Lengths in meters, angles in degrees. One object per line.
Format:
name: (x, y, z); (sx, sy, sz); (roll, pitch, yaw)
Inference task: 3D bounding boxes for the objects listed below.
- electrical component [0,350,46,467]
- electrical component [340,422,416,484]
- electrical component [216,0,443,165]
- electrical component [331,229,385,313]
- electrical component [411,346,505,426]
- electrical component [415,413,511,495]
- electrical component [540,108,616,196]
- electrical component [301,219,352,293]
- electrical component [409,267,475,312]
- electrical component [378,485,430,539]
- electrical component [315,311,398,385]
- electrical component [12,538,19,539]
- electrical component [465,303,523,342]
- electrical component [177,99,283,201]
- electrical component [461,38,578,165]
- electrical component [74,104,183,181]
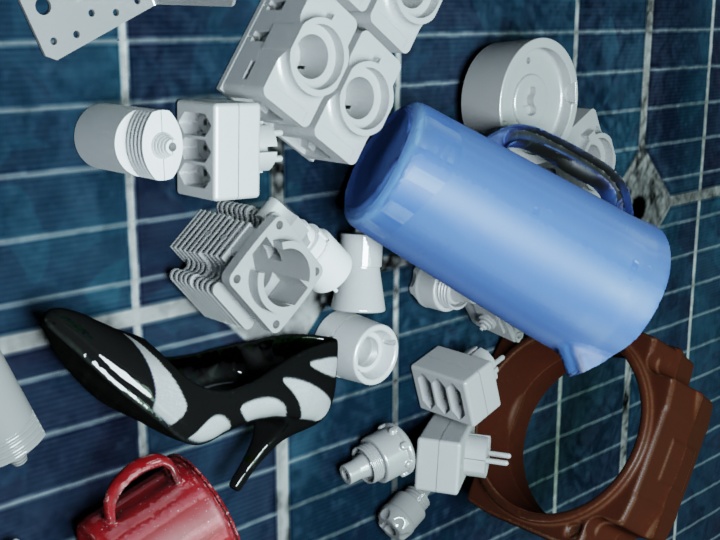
electrical component: (-0.227, 0.088, 0.664); (0.043, 0.043, 0.081); (-38, 123, -32)
electrical component: (0.013, 0.161, 0.913); (0.062, 0.048, 0.048); (-22, 115, -29)
electrical component: (-0.012, -0.184, 0.794); (0.105, 0.060, 0.186); (35, 75, -43)
electrical component: (0.000, 0.000, 0.864); (0.044, 0.044, 0.065); (-1, 95, -44)
electrical component: (0.098, 0.094, 0.962); (0.077, 0.066, 0.047); (-32, 121, -34)
electrical component: (0.094, 0.162, 0.946); (0.083, 0.076, 0.047); (-33, 128, -72)
electrical component: (0.205, -0.106, 1.024); (0.050, 0.056, 0.089); (-42, 126, -29)
electrical component: (-0.039, -0.016, 0.822); (0.078, 0.040, 0.040); (47, 67, -39)
electrical component: (0.077, 0.015, 0.926); (0.043, 0.062, 0.043); (-12, 108, -42)
electrical component: (0.045, 0.210, 0.962); (0.061, 0.035, 0.035); (-41, 125, -32)
electrical component: (-0.002, 0.064, 0.871); (0.055, 0.047, 0.055); (-12, 108, -42)
electrical component: (-0.196, 0.227, 0.690); (0.048, 0.100, 0.099); (-48, 130, -9)
electrical component: (0.130, 0.015, 0.976); (0.096, 0.061, 0.061); (-50, 138, -19)
electrical component: (-0.084, -0.086, 0.757); (0.077, 0.047, 0.065); (-9, 106, -42)
electrical component: (0.134, -0.149, 0.943); (0.108, 0.060, 0.108); (-12, 108, -41)
electrical component: (-0.141, -0.081, 0.680); (0.043, 0.081, 0.043); (-12, 108, -42)
